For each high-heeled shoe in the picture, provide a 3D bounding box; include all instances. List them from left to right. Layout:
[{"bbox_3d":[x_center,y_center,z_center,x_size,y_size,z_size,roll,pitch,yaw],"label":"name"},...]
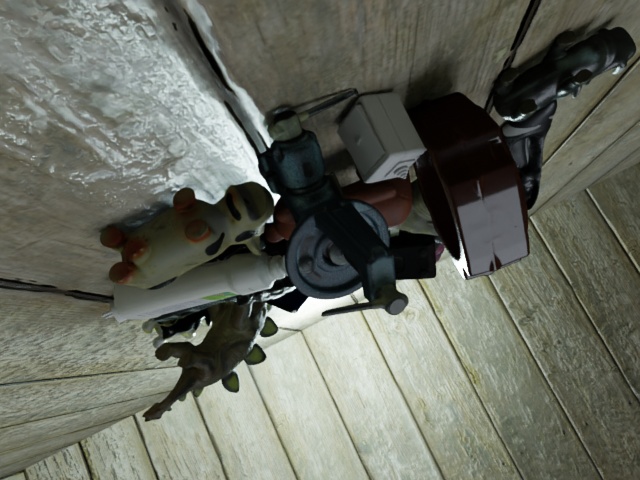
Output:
[{"bbox_3d":[0.388,-0.147,0.978,0.086,0.145,0.248,-25,169,-9],"label":"high-heeled shoe"}]

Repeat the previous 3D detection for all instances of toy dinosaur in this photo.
[{"bbox_3d":[-0.165,0.167,1.055,0.471,0.105,0.198,-49,144,-26],"label":"toy dinosaur"}]

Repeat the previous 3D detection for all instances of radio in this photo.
[{"bbox_3d":[0.110,0.031,1.044,0.230,0.073,0.131,-4,-167,5],"label":"radio"}]

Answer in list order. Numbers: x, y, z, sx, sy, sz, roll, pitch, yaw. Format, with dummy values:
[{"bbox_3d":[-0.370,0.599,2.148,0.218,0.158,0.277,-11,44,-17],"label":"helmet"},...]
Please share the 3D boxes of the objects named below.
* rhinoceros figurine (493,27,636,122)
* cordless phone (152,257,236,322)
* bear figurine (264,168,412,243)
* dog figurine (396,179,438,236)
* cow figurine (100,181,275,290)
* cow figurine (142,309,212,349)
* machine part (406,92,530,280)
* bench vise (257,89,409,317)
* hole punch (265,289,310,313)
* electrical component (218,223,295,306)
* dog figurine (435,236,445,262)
[{"bbox_3d":[0.332,-0.223,0.732,0.190,0.073,0.112,-29,166,12],"label":"rhinoceros figurine"},{"bbox_3d":[-0.217,0.093,0.892,0.184,0.089,0.146,-24,168,10],"label":"cordless phone"},{"bbox_3d":[0.020,-0.062,0.729,0.196,0.132,0.120,-4,160,-14],"label":"bear figurine"},{"bbox_3d":[0.153,-0.074,0.871,0.191,0.121,0.172,10,132,4],"label":"dog figurine"},{"bbox_3d":[-0.142,-0.005,0.640,0.195,0.085,0.127,-29,161,0],"label":"cow figurine"},{"bbox_3d":[-0.259,0.151,1.073,0.167,0.068,0.098,-18,160,-45],"label":"cow figurine"},{"bbox_3d":[0.182,-0.070,0.678,0.087,0.201,0.201,-19,-148,3],"label":"machine part"},{"bbox_3d":[0.017,-0.016,0.547,0.129,0.241,0.223,-15,122,-17],"label":"bench vise"},{"bbox_3d":[-0.068,0.059,0.981,0.142,0.116,0.092,-49,152,-56],"label":"hole punch"},{"bbox_3d":[-0.087,0.033,0.827,0.058,0.115,0.134,-29,169,29],"label":"electrical component"},{"bbox_3d":[0.257,-0.031,1.279,0.108,0.192,0.219,13,130,-6],"label":"dog figurine"}]
